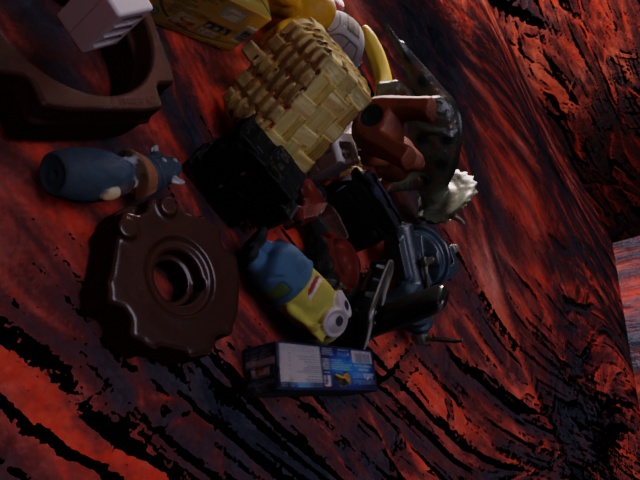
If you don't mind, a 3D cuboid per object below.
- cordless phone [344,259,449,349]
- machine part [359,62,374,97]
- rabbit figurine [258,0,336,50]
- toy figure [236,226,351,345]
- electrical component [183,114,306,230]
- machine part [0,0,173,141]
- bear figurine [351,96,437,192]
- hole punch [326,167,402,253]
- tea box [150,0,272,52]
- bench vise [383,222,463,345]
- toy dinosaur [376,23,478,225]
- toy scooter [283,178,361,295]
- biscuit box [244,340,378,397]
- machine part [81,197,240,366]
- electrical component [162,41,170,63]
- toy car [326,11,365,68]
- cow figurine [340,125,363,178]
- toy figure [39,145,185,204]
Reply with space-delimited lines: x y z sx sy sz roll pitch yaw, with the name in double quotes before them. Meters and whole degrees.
"cordless phone" 0.114 0.079 0.801 0.088 0.184 0.146 51 39 -17
"machine part" 0.092 -0.293 1.096 0.084 0.039 0.138 -33 100 -50
"rabbit figurine" -0.053 -0.377 0.852 0.173 0.122 0.162 17 78 -28
"toy figure" -0.033 0.063 0.706 0.180 0.089 0.082 43 73 -18
"electrical component" -0.088 -0.075 0.675 0.134 0.115 0.058 51 41 -20
"machine part" -0.264 -0.204 0.535 0.201 0.087 0.201 -20 89 -56
"bear figurine" 0.129 -0.144 0.865 0.120 0.132 0.195 -63 147 -9
"hole punch" 0.064 -0.050 0.871 0.142 0.116 0.092 58 28 -14
"tea box" -0.160 -0.328 0.727 0.169 0.098 0.068 3 70 -54
"bench vise" 0.195 0.065 0.974 0.240 0.129 0.223 -19 87 -48
"toy dinosaur" 0.204 -0.190 1.008 0.131 0.192 0.404 -62 153 -61
"toy scooter" -0.002 -0.002 0.766 0.135 0.075 0.183 -16 85 -76
"biscuit box" -0.006 0.171 0.700 0.202 0.063 0.059 19 57 -48
"machine part" -0.160 0.044 0.568 0.179 0.056 0.179 28 53 -44
"electrical component" -0.217 -0.237 0.669 0.063 0.021 0.094 22 54 -46
"toy car" 0.028 -0.368 0.995 0.161 0.103 0.109 34 47 -42
"cow figurine" 0.037 -0.169 0.935 0.167 0.068 0.098 64 30 -7
"toy figure" -0.210 -0.070 0.561 0.154 0.058 0.064 -11 87 -60
